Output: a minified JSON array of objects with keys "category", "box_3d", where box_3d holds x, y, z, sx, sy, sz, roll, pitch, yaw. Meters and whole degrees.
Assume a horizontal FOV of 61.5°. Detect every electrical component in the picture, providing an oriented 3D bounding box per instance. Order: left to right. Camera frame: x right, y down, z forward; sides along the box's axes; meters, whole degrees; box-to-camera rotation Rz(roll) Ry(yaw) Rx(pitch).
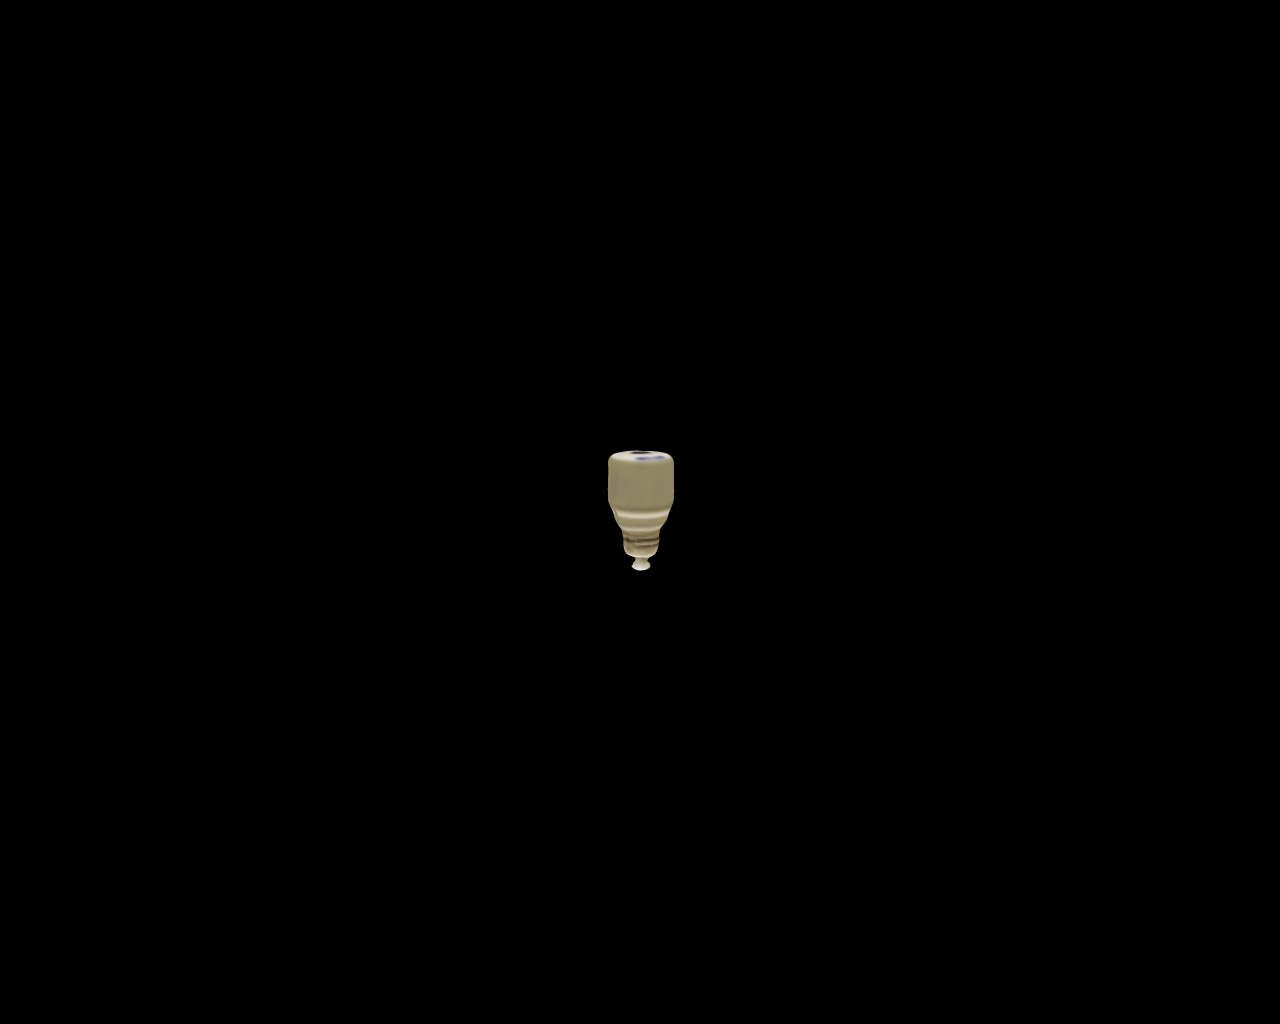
[{"category":"electrical component","box_3d":[0.001,-0.003,0.650,0.040,0.078,0.040,0,11,0]}]
